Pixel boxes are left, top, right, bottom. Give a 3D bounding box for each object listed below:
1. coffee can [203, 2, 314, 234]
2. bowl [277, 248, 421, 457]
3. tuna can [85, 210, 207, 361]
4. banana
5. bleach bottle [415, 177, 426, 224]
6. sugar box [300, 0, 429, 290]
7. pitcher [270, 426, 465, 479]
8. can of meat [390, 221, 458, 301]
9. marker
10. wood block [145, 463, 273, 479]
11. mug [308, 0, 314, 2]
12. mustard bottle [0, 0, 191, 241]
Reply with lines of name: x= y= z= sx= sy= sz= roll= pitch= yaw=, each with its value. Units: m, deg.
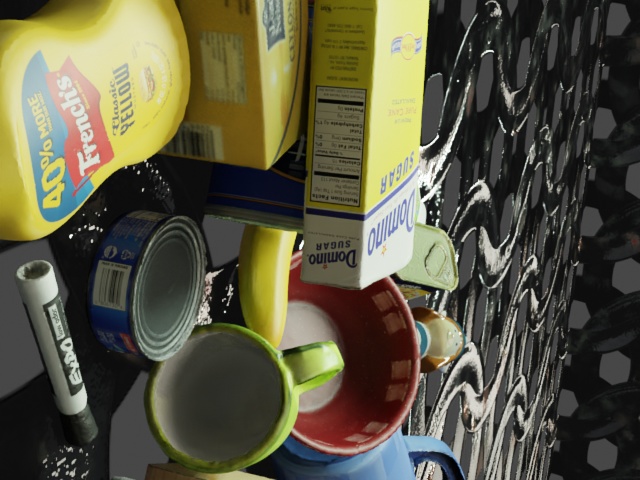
coffee can: x=-0.015 y=-0.077 z=0.705 sx=0.102 sy=0.103 sz=0.140 roll=12 pitch=87 yaw=-70
bowl: x=0.000 y=0.087 z=0.825 sx=0.161 sy=0.055 sz=0.162 roll=10 pitch=72 yaw=-33
tuna can: x=-0.100 y=0.026 z=0.623 sx=0.086 sy=0.034 sz=0.086 roll=10 pitch=90 yaw=-70
banana: x=-0.019 y=-0.011 z=0.784 sx=0.197 sy=0.069 sz=0.037 roll=-60 pitch=-179 yaw=-34
bleach bottle: x=0.058 y=-0.031 z=0.985 sx=0.250 sy=0.068 sz=0.102 roll=66 pitch=38 yaw=-60
sugar box: x=0.028 y=-0.066 z=0.626 sx=0.093 sy=0.048 sz=0.176 roll=-23 pitch=115 yaw=-64
pitcher: x=0.039 y=0.226 z=0.939 sx=0.149 sy=0.145 sz=0.243 roll=-59 pitch=148 yaw=-39
can of meat: x=0.057 y=0.023 z=0.927 sx=0.101 sy=0.084 sz=0.057 roll=14 pitch=62 yaw=-48
marker: x=-0.137 y=0.064 z=0.563 sx=0.020 sy=0.020 sz=0.121 roll=-56 pitch=149 yaw=-48
wood block: x=-0.080 y=0.259 z=0.704 sx=0.090 sy=0.090 sz=0.206 roll=29 pitch=71 yaw=-68
mug: x=0.029 y=-0.201 z=0.797 sx=0.117 sy=0.082 sz=0.093 roll=-41 pitch=136 yaw=-60
mustard bottle: x=-0.127 y=-0.055 z=0.481 sx=0.191 sy=0.058 sz=0.096 roll=-51 pitch=147 yaw=-53
